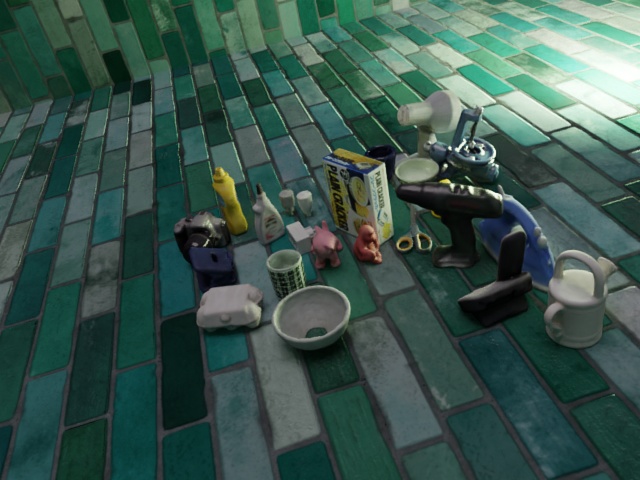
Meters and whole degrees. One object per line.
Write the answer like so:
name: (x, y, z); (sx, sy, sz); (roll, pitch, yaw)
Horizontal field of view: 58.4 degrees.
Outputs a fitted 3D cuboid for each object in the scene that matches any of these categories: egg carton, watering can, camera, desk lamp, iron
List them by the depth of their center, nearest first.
watering can: (0.478, 0.095, 1.061); (0.100, 0.194, 0.173); (14, 44, 32)
iron: (0.448, -0.009, 1.257); (0.118, 0.142, 0.257); (-17, 36, -6)
egg carton: (-0.202, 0.156, 1.293); (0.150, 0.069, 0.107); (-7, 36, 7)
camera: (-0.330, -0.005, 1.525); (0.143, 0.101, 0.137); (-1, 37, 16)
desk lamp: (0.303, -0.308, 1.647); (0.203, 0.214, 0.117); (-26, 38, -18)

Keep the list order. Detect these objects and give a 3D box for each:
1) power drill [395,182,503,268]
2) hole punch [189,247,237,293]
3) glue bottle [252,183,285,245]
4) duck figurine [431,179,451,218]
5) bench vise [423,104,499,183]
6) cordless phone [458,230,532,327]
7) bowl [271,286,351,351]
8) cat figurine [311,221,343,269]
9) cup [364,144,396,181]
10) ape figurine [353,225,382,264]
power drill: (0.292, -0.039, 1.288); (0.229, 0.209, 0.075); (-2, 37, 15)
hole punch: (-0.266, 0.060, 1.425); (0.101, 0.091, 0.108); (-20, 36, -10)
glue bottle: (-0.143, -0.074, 1.498); (0.078, 0.173, 0.037); (-32, 40, -25)
duck figurine: (0.327, -0.118, 1.490); (0.077, 0.086, 0.105); (16, 45, 34)
bench vise: (0.375, -0.257, 1.550); (0.207, 0.220, 0.121); (0, 38, 17)
cordless phone: (0.350, 0.068, 1.145); (0.148, 0.185, 0.094); (-24, 37, -15)
bowl: (-0.013, 0.176, 1.203); (0.167, 0.075, 0.167); (-8, 36, 6)
cat figurine: (0.013, 0.005, 1.391); (0.067, 0.118, 0.127); (-7, 36, 8)
cup: (0.172, -0.209, 1.654); (0.091, 0.095, 0.118); (16, 45, 34)
ape figurine: (0.115, 0.006, 1.382); (0.075, 0.092, 0.078); (12, 43, 31)
